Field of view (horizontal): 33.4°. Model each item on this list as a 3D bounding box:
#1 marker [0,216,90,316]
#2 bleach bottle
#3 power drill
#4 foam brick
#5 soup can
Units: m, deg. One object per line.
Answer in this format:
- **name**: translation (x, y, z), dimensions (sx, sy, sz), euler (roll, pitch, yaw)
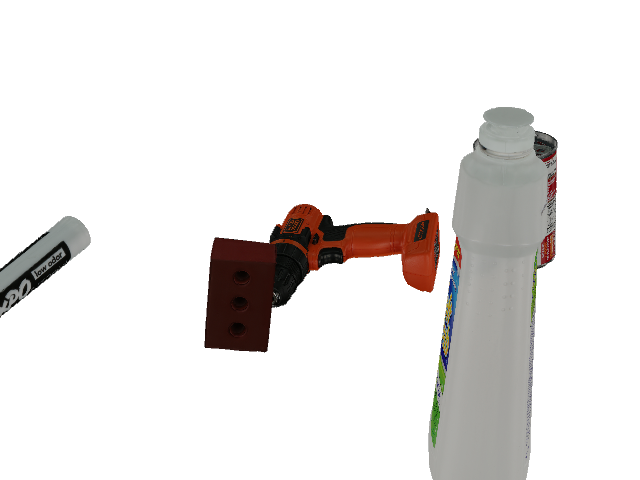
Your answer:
- **marker**: translation (-0.155, 0.028, 0.503), dimensions (0.020, 0.020, 0.121), euler (0, 33, 40)
- **bleach bottle**: translation (0.106, 0.036, 0.660), dimensions (0.068, 0.251, 0.102), euler (4, 30, 7)
- **power drill**: translation (0.031, 0.017, 1.156), dimensions (0.188, 0.057, 0.184), euler (2, 31, 12)
- **foam brick**: translation (-0.064, 0.043, 0.864), dimensions (0.053, 0.078, 0.051), euler (4, 17, -3)
- **soup can**: translation (0.162, -0.033, 0.886), dimensions (0.068, 0.102, 0.068), euler (-5, 25, 2)
